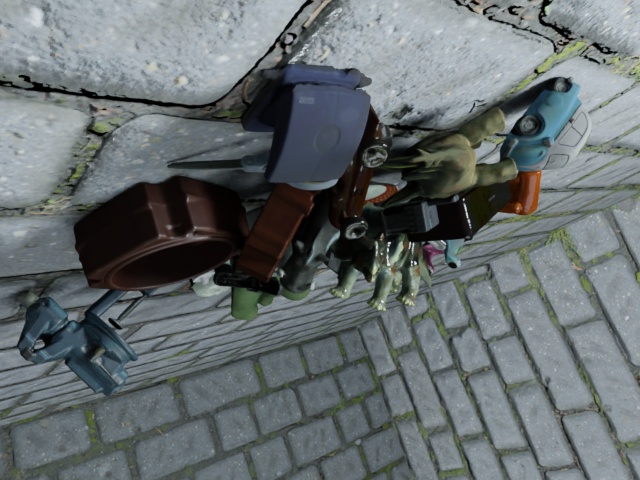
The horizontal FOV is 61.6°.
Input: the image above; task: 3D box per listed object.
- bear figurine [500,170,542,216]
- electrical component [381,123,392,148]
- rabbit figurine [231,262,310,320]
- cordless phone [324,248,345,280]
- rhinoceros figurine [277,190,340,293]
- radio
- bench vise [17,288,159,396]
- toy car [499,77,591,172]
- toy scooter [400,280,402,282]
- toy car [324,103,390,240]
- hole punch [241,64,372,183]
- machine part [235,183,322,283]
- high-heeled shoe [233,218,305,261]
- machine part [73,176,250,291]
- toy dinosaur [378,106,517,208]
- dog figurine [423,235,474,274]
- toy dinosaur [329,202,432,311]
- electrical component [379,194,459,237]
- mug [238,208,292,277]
[{"bbox_3d":[0.351,-0.109,1.118,0.196,0.131,0.120,5,-149,19],"label":"bear figurine"},{"bbox_3d":[0.070,-0.137,0.763,0.063,0.021,0.094,-20,167,1],"label":"electrical component"},{"bbox_3d":[-0.101,0.081,1.137,0.170,0.121,0.159,2,140,-13],"label":"rabbit figurine"},{"bbox_3d":[0.104,0.001,1.163,0.184,0.089,0.146,-28,144,-35],"label":"cordless phone"},{"bbox_3d":[-0.002,-0.003,0.844,0.190,0.073,0.112,-61,-170,16],"label":"rhinoceros figurine"},{"bbox_3d":[0.250,-0.068,0.980,0.131,0.073,0.229,-6,-164,39],"label":"radio"},{"bbox_3d":[-0.376,0.132,0.913,0.240,0.223,0.129,-47,-177,-27],"label":"bench vise"},{"bbox_3d":[0.353,-0.162,0.821,0.161,0.103,0.109,-48,166,-8],"label":"toy car"},{"bbox_3d":[0.168,0.031,1.282,0.075,0.135,0.183,-20,164,2],"label":"toy scooter"},{"bbox_3d":[0.040,-0.086,0.692,0.053,0.089,0.202,-7,144,-13],"label":"toy car"},{"bbox_3d":[-0.009,-0.124,0.582,0.142,0.092,0.116,-5,156,-36],"label":"hole punch"},{"bbox_3d":[-0.056,-0.021,0.749,0.179,0.056,0.179,-61,-177,5],"label":"machine part"},{"bbox_3d":[-0.067,-0.011,0.968,0.145,0.086,0.248,13,145,-18],"label":"high-heeled shoe"},{"bbox_3d":[-0.215,0.000,0.752,0.201,0.087,0.201,-26,163,21],"label":"machine part"},{"bbox_3d":[0.175,-0.106,0.777,0.199,0.105,0.471,-19,177,5],"label":"toy dinosaur"},{"bbox_3d":[0.272,-0.036,1.221,0.108,0.191,0.219,-28,-157,45],"label":"dog figurine"},{"bbox_3d":[0.140,0.028,1.051,0.131,0.192,0.404,22,-166,30],"label":"toy dinosaur"},{"bbox_3d":[0.162,-0.040,0.853,0.119,0.047,0.075,-7,-171,26],"label":"electrical component"},{"bbox_3d":[-0.098,0.012,0.911,0.109,0.107,0.080,-30,161,26],"label":"mug"}]
